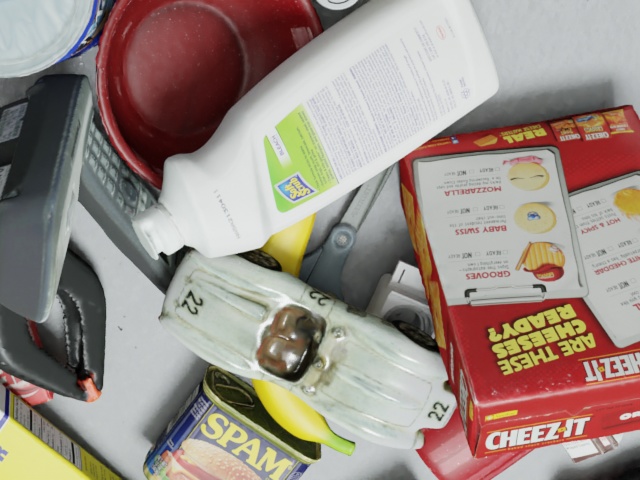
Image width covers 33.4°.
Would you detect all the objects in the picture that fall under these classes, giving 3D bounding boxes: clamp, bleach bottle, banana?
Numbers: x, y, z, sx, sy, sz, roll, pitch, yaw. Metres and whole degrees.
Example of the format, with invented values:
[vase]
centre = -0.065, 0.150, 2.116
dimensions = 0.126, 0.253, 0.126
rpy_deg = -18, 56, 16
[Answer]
[clamp]
centre = -0.206, 0.025, 0.706
dimensions = 0.164, 0.036, 0.210
rpy_deg = -31, 115, -38
[bleach bottle]
centre = -0.009, -0.073, 0.668
dimensions = 0.250, 0.068, 0.102
rpy_deg = -33, 111, -17
[banana]
centre = -0.022, 0.056, 0.738
dimensions = 0.069, 0.037, 0.198
rpy_deg = -8, 101, 3

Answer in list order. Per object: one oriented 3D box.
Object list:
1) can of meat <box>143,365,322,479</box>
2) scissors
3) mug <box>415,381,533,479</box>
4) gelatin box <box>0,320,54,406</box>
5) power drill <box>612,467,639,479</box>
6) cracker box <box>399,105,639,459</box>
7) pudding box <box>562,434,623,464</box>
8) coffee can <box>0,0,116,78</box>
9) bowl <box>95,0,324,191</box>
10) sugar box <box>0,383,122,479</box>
[can of meat]
centre = -0.064, 0.154, 0.768
dimensions = 0.102, 0.057, 0.084
rpy_deg = 35, 101, -10
[scissors]
centre = -0.005, 0.001, 0.755
dimensions = 0.096, 0.016, 0.202
rpy_deg = 13, 102, -6
[mug]
centre = 0.103, 0.117, 0.758
dimensions = 0.081, 0.093, 0.117
rpy_deg = -39, 72, 11
[gelatin box]
centre = -0.240, 0.088, 0.755
dimensions = 0.089, 0.030, 0.073
rpy_deg = -14, 104, 0
[power drill]
centre = 0.283, 0.215, 0.800
dimensions = 0.187, 0.057, 0.184
rpy_deg = -25, 99, 0
[cracker box]
centre = 0.149, 0.019, 0.672
dimensions = 0.164, 0.214, 0.072
rpy_deg = -10, 139, -2
[pudding box]
centre = 0.179, 0.082, 0.736
dimensions = 0.039, 0.113, 0.090
rpy_deg = -28, 105, 35
[coffee can]
centre = -0.178, -0.155, 0.646
dimensions = 0.102, 0.140, 0.103
rpy_deg = -1, 103, -3
[bowl]
centre = -0.076, -0.108, 0.688
dimensions = 0.161, 0.055, 0.162
rpy_deg = -9, 107, -29
[sugar box]
centre = -0.217, 0.168, 0.745
dimensions = 0.093, 0.048, 0.176
rpy_deg = -42, 119, 5
